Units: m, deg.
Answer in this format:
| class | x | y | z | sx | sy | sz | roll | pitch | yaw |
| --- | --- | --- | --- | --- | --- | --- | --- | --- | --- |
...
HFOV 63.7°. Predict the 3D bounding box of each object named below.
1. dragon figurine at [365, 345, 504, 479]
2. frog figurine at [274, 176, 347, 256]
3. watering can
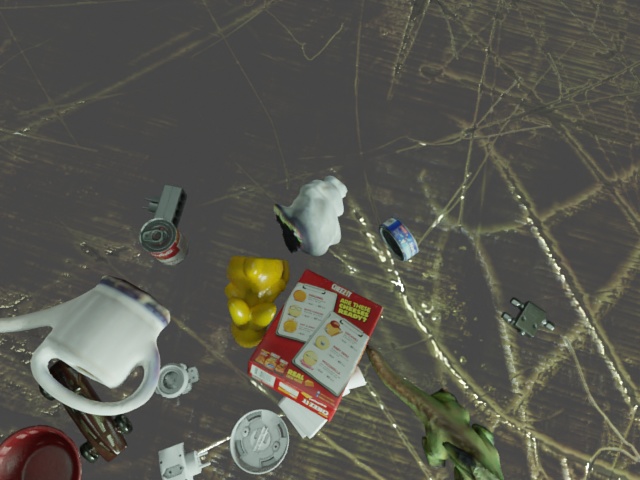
| class | x | y | z | sx | sy | sz | roll | pitch | yaw |
| --- | --- | --- | --- | --- | --- | --- | --- | --- | --- |
| dragon figurine | 0.221 | 0.324 | 0.820 | 0.412 | 0.240 | 0.123 | 43 | 82 | 10 |
| frog figurine | 0.003 | -0.051 | 1.006 | 0.161 | 0.123 | 0.136 | -34 | 109 | -20 |
| watering can | -0.420 | 0.155 | 0.909 | 0.349 | 0.101 | 0.229 | 29 | 57 | 8 |
